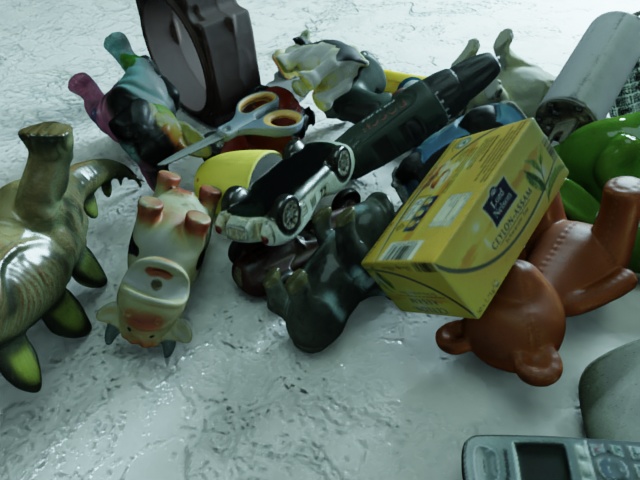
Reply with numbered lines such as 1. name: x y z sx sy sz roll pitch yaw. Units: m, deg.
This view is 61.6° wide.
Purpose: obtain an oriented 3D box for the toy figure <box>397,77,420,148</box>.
1. toy figure: 0.141 -0.182 0.777 0.064 0.057 0.154 -33 35 25

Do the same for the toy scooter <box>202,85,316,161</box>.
1. toy scooter: -0.062 -0.143 0.724 0.135 0.075 0.184 17 47 20

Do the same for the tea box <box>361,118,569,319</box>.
1. tea box: 0.125 -0.019 0.463 0.169 0.068 0.098 -49 21 -21

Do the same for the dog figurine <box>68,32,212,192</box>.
1. dog figurine: -0.216 -0.146 0.696 0.108 0.191 0.219 -41 69 2

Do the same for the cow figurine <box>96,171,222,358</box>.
1. cow figurine: -0.149 0.022 0.510 0.085 0.127 0.195 14 21 -12

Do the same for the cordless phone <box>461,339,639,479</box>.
1. cordless phone: 0.193 0.136 0.383 0.184 0.088 0.147 1 41 10

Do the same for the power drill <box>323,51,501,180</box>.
1. power drill: 0.098 -0.187 0.720 0.232 0.085 0.207 -39 42 3

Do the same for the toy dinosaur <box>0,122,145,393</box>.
1. toy dinosaur: -0.259 0.001 0.466 0.105 0.198 0.471 6 33 7

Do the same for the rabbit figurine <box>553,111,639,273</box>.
1. rabbit figurine: 0.311 -0.044 0.566 0.159 0.121 0.170 -2 55 5

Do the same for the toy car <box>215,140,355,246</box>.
1. toy car: -0.030 -0.053 0.566 0.074 0.056 0.202 12 38 27

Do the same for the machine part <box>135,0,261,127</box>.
1. machine part: -0.182 -0.283 0.794 0.087 0.201 0.201 -31 49 -27

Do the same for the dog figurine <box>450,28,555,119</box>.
1. dog figurine: 0.288 -0.203 0.787 0.190 0.121 0.172 17 3 -24

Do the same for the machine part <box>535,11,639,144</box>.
1. machine part: 0.343 -0.204 0.677 0.079 0.079 0.243 25 69 28

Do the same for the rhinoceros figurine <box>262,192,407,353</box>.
1. rhinoceros figurine: 0.037 0.021 0.503 0.190 0.112 0.073 -44 15 -23

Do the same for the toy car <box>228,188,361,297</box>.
1. toy car: -0.001 -0.002 0.574 0.202 0.053 0.089 -26 43 -24

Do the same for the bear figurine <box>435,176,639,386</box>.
1. bear figurine: 0.192 0.027 0.474 0.196 0.131 0.120 -25 26 -35

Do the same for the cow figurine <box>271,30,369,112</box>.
1. cow figurine: -0.005 -0.250 0.749 0.098 0.068 0.168 -38 41 -2

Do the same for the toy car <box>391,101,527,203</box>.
1. toy car: 0.168 -0.081 0.620 0.162 0.109 0.103 -30 1 17
